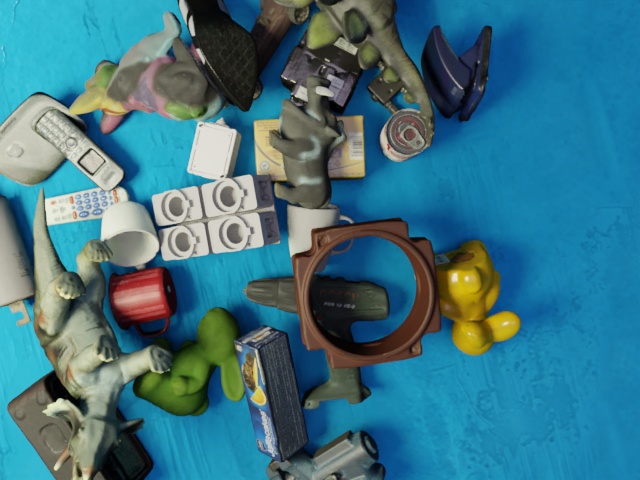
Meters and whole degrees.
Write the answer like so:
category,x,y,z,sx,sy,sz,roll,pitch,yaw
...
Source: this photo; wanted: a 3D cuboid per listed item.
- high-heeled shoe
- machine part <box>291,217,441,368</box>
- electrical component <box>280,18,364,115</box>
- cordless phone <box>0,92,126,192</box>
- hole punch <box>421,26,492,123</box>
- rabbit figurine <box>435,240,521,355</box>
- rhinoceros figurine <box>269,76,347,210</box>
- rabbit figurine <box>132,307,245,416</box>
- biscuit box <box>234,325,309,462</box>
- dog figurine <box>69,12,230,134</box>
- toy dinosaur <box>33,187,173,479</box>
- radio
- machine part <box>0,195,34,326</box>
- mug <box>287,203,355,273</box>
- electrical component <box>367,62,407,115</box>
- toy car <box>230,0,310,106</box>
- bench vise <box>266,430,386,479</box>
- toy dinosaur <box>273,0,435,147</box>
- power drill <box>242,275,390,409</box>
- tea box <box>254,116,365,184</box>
category,x,y,z,sx,sy,sz,roll,pitch,yaw
high-heeled shoe,-0.162,-0.300,0.807,0.086,0.145,0.248,-15,94,-21
machine part,0.066,0.074,0.775,0.201,0.087,0.200,-7,94,-5
electrical component,0.004,-0.261,0.845,0.115,0.058,0.134,28,93,2
cordless phone,-0.411,-0.123,0.847,0.184,0.089,0.146,44,92,-6
hole punch,0.201,-0.250,0.809,0.092,0.142,0.115,5,79,-1
rabbit figurine,0.237,0.104,0.826,0.122,0.162,0.173,-16,110,-10
rhinoceros figurine,-0.017,-0.139,0.774,0.112,0.073,0.190,2,94,2
rabbit figurine,-0.181,0.191,0.837,0.159,0.121,0.170,41,96,-8
biscuit box,-0.073,0.235,0.820,0.063,0.059,0.202,-24,111,-41
dog figurine,-0.266,-0.219,0.814,0.219,0.108,0.191,-32,68,12
toy dinosaur,-0.343,0.137,0.760,0.192,0.131,0.405,-41,67,24
radio,-0.369,0.305,0.840,0.073,0.131,0.229,-34,92,4
machine part,-0.511,0.020,0.856,0.079,0.079,0.243,-19,91,2
mug,-0.002,-0.003,0.851,0.110,0.081,0.107,6,103,-3
electrical component,0.107,-0.248,0.861,0.063,0.021,0.094,-43,92,3
toy car,-0.094,-0.301,0.827,0.089,0.053,0.202,37,94,37
bench vise,0.029,0.420,0.849,0.224,0.129,0.240,-37,88,5
toy dinosaur,0.051,-0.345,0.776,0.198,0.105,0.471,-35,83,-29
power drill,-0.002,0.157,0.860,0.232,0.086,0.207,-5,85,-1
tea box,-0.015,-0.140,0.845,0.170,0.068,0.098,-1,93,2
